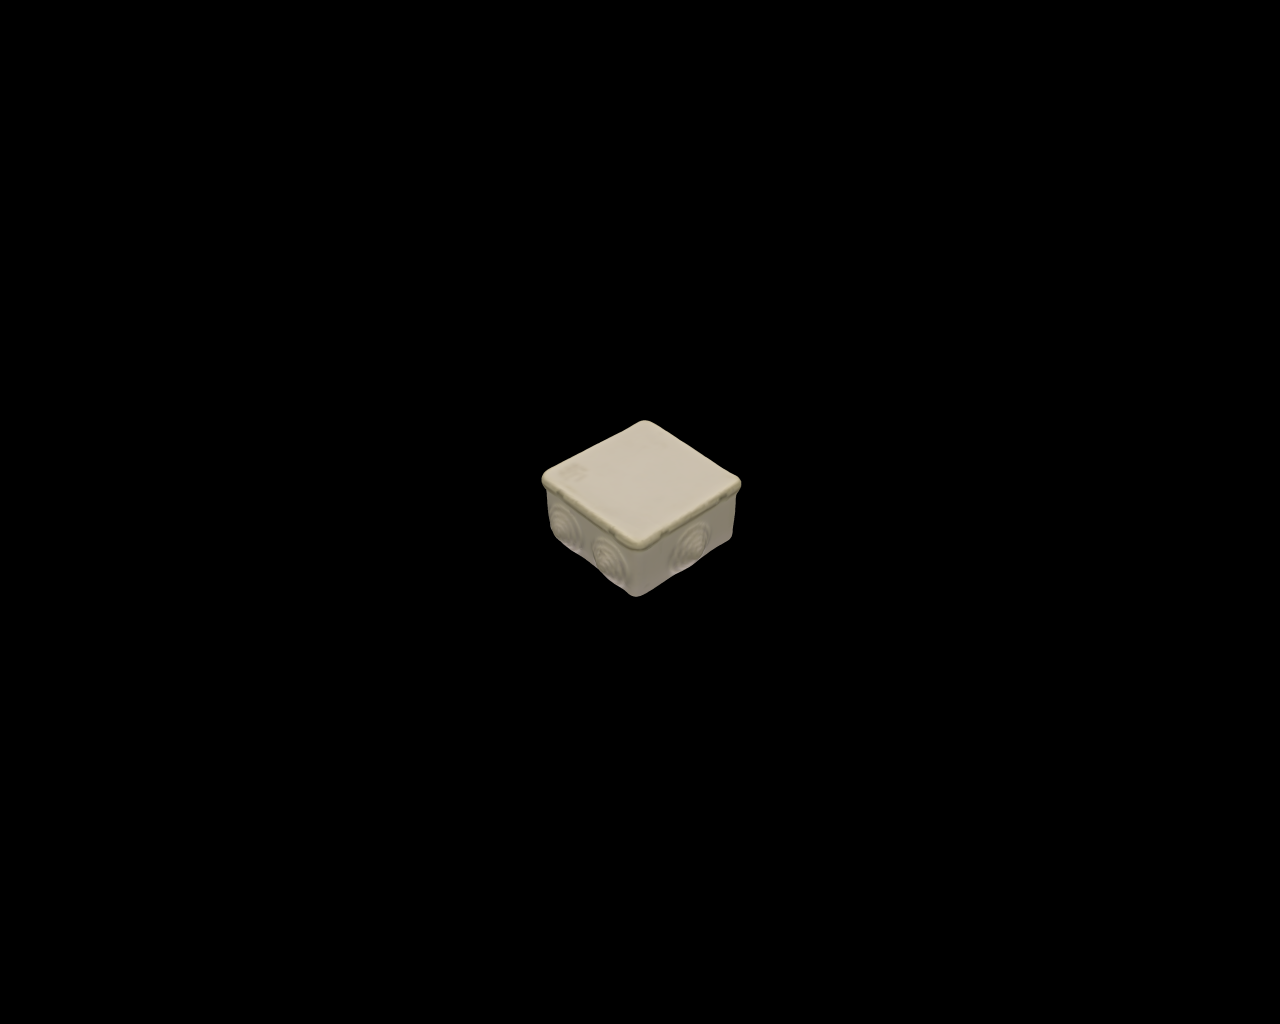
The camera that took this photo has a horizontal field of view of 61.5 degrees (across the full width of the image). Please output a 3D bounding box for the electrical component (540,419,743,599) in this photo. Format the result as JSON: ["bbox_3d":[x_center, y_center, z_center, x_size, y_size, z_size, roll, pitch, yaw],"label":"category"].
[{"bbox_3d":[0.001,-0.003,0.650,0.100,0.048,0.100,-31,49,-31],"label":"electrical component"}]
